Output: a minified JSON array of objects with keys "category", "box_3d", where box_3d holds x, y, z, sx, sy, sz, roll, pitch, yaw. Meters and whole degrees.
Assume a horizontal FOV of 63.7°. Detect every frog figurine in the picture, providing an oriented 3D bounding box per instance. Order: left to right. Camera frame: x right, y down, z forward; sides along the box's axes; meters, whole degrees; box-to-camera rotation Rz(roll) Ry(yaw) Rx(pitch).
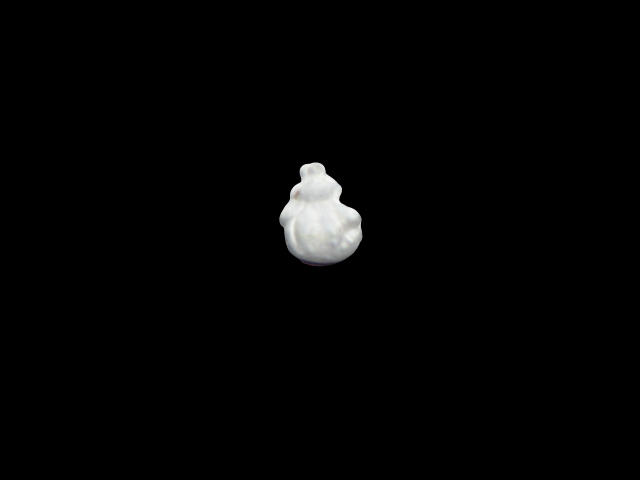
[{"category":"frog figurine","box_3d":[0.003,-0.043,0.850,0.138,0.156,0.125,11,30,20]}]
